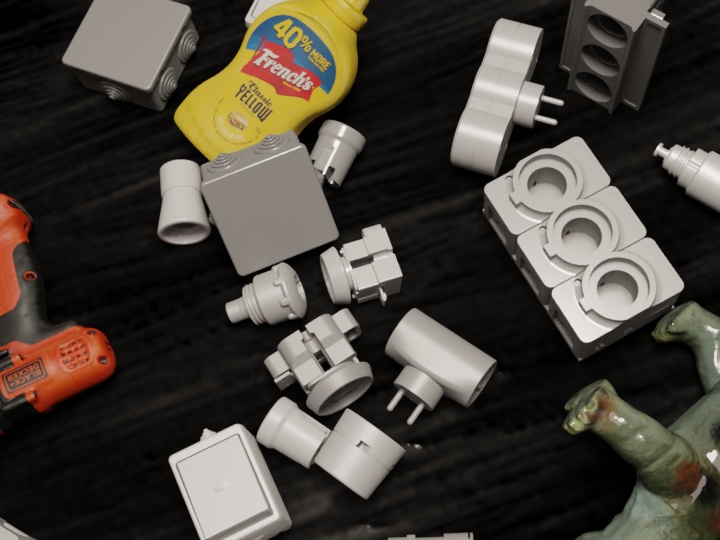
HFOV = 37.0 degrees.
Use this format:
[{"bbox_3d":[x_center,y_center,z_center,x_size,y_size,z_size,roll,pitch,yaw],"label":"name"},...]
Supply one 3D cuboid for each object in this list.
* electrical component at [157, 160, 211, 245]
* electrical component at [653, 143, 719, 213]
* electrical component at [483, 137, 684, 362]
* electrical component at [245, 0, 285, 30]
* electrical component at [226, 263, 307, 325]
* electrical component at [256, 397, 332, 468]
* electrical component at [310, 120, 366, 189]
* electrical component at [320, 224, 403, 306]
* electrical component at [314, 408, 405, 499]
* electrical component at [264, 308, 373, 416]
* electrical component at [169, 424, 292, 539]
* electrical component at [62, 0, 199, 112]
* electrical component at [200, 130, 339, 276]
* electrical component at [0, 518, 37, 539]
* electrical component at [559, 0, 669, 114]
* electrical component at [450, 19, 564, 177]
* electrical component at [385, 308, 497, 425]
[{"bbox_3d":[-0.150,-0.059,0.908,0.044,0.044,0.065,-9,65,3],"label":"electrical component"},{"bbox_3d":[0.274,-0.078,0.869,0.078,0.040,0.040,33,77,16],"label":"electrical component"},{"bbox_3d":[0.173,-0.019,0.847,0.089,0.061,0.150,-29,70,-4],"label":"electrical component"},{"bbox_3d":[-0.058,-0.224,0.945,0.062,0.061,0.096,21,74,13],"label":"electrical component"},{"bbox_3d":[-0.077,0.025,0.868,0.062,0.048,0.048,-20,69,8],"label":"electrical component"},{"bbox_3d":[-0.050,0.126,0.831,0.046,0.040,0.040,31,76,10],"label":"electrical component"},{"bbox_3d":[-0.022,-0.097,0.908,0.040,0.040,0.046,23,80,13],"label":"electrical component"},{"bbox_3d":[0.000,0.000,0.868,0.055,0.048,0.066,-17,69,-8],"label":"electrical component"},{"bbox_3d":[-0.001,0.140,0.813,0.055,0.055,0.047,34,81,16],"label":"electrical component"},{"bbox_3d":[-0.026,0.076,0.837,0.078,0.058,0.057,-33,67,-6],"label":"electrical component"},{"bbox_3d":[-0.101,0.161,0.812,0.062,0.061,0.096,-26,70,-3],"label":"electrical component"},{"bbox_3d":[-0.201,-0.197,0.957,0.100,0.048,0.099,19,74,12],"label":"electrical component"},{"bbox_3d":[-0.075,-0.056,0.870,0.100,0.099,0.048,-22,29,-2],"label":"electrical component"},{"bbox_3d":[-0.333,0.211,0.818,0.150,0.061,0.089,26,75,14],"label":"electrical component"},{"bbox_3d":[0.210,-0.190,0.873,0.079,0.121,0.063,33,74,16],"label":"electrical component"},{"bbox_3d":[0.132,-0.140,0.900,0.074,0.052,0.138,17,73,12],"label":"electrical component"},{"bbox_3d":[0.052,0.082,0.833,0.077,0.043,0.079,33,77,16],"label":"electrical component"}]
